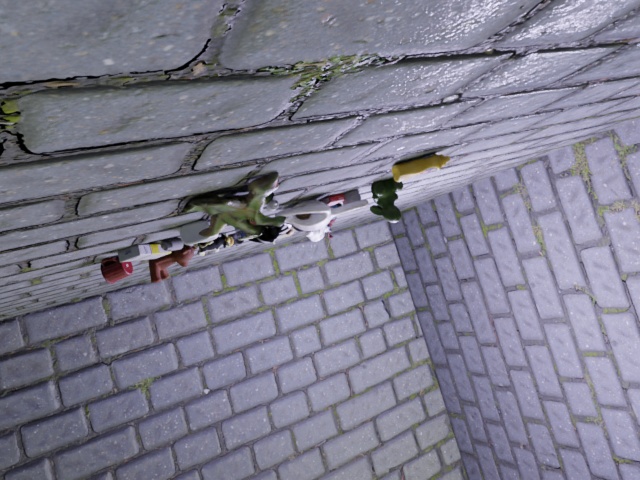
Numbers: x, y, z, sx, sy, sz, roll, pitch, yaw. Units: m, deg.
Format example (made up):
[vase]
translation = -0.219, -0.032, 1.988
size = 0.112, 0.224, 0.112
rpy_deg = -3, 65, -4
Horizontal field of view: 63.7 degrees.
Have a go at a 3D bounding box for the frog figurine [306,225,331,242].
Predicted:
[frog figurine]
translation = -0.034, -0.051, 2.467
size = 0.123, 0.134, 0.162
rpy_deg = 13, -146, 31

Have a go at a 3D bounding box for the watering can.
[watering can]
translation = 0.006, -0.098, 1.943
size = 0.348, 0.105, 0.222
rpy_deg = -6, 171, 0

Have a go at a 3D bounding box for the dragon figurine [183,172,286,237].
[dragon figurine]
translation = -0.250, -0.083, 1.358
size = 0.407, 0.124, 0.241
rpy_deg = -21, 158, 29
